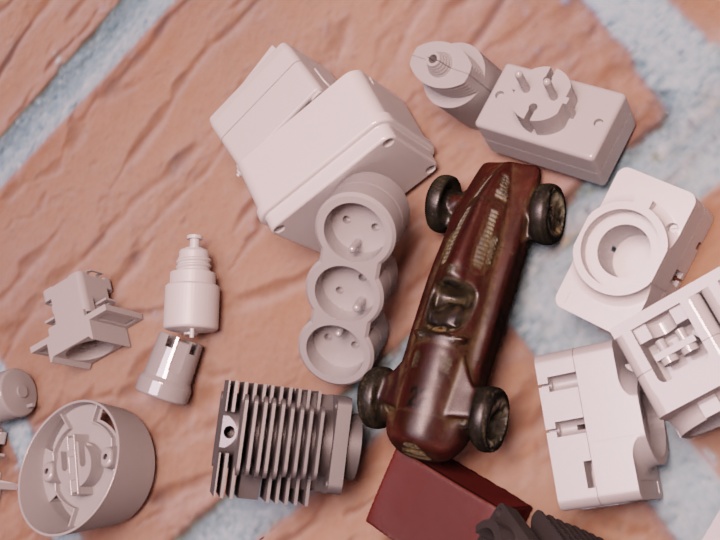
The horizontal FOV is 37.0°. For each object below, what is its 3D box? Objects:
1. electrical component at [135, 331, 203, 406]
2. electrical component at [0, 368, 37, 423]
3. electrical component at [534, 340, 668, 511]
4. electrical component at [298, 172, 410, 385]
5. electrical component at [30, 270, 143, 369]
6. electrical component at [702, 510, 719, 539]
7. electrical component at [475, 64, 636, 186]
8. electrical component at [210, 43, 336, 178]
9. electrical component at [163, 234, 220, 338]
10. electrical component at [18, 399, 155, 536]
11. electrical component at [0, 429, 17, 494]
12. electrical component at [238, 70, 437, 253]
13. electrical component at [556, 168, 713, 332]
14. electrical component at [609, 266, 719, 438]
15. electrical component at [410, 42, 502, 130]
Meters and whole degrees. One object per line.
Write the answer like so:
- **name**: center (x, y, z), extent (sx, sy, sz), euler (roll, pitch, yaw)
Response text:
- **electrical component**: center (-0.139, 0.072, 0.793), extent (0.040, 0.040, 0.046), euler (15, 83, 31)
- **electrical component**: center (-0.301, 0.106, 0.877), extent (0.078, 0.040, 0.040), euler (-17, 72, 26)
- **electrical component**: center (0.142, 0.090, 0.622), extent (0.056, 0.050, 0.089), euler (-15, 73, 27)
- **electrical component**: center (0.000, 0.000, 0.707), extent (0.052, 0.073, 0.138), euler (15, 118, 10)
- **electrical component**: center (-0.217, 0.038, 0.842), extent (0.081, 0.042, 0.063), euler (-27, 66, 22)
- **electrical component**: center (0.214, 0.194, 0.554), extent (0.105, 0.060, 0.186), euler (32, 97, 30)
- **electrical component**: center (0.114, -0.098, 0.655), extent (0.083, 0.076, 0.047), euler (22, 79, 31)
- **electrical component**: center (-0.060, -0.107, 0.769), extent (0.096, 0.062, 0.061), euler (-43, 63, 16)
- **electrical component**: center (-0.124, 0.013, 0.795), extent (0.040, 0.040, 0.078), euler (-5, 77, 29)
- **electrical component**: center (-0.204, 0.146, 0.800), extent (0.099, 0.064, 0.099), euler (-6, 77, 29)
- **electrical component**: center (-0.321, 0.157, 0.879), extent (0.081, 0.042, 0.063), euler (3, 78, 30)
- **electrical component**: center (-0.014, -0.070, 0.727), extent (0.113, 0.078, 0.057), euler (-37, 62, 19)
- **electrical component**: center (0.159, -0.008, 0.628), extent (0.050, 0.056, 0.089), euler (28, 95, 31)
- **electrical component**: center (0.222, 0.026, 0.565), extent (0.150, 0.089, 0.061), euler (-33, 66, 20)
- **electrical component**: center (0.064, -0.122, 0.690), extent (0.043, 0.081, 0.043), euler (-6, 77, 29)
